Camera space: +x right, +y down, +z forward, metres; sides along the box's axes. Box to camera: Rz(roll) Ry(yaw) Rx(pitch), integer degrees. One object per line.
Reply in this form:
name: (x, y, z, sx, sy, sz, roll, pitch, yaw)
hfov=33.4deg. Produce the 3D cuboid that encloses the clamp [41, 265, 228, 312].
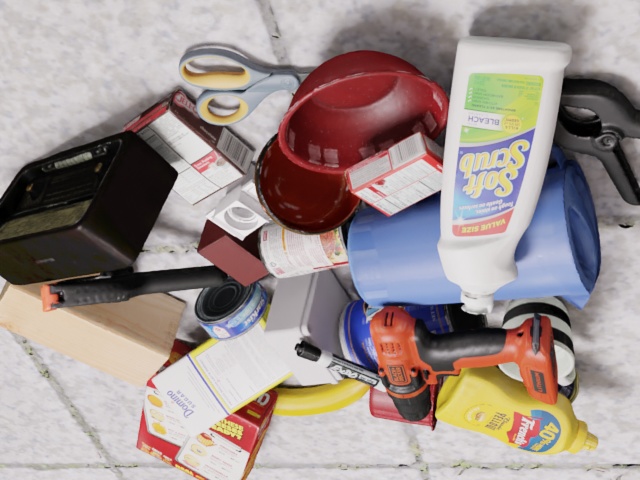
clamp: (-0.215, 0.050, 1.179, 0.165, 0.209, 0.036, -4, 93, 30)

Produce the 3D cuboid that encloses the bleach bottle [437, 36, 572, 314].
bleach bottle: (0.162, -0.054, 0.966, 0.103, 0.068, 0.251, 7, 107, 14)

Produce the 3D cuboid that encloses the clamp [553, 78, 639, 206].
clamp: (0.280, -0.106, 0.995, 0.171, 0.039, 0.120, 31, 129, -20)

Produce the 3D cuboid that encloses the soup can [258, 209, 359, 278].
soup can: (-0.008, 0.001, 1.162, 0.102, 0.068, 0.068, -12, 134, 26)

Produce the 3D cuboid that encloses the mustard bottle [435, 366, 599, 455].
mustard bottle: (0.240, 0.208, 1.264, 0.191, 0.058, 0.096, 22, 131, -6)

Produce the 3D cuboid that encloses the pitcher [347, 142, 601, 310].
pitcher: (0.152, -0.007, 1.085, 0.243, 0.149, 0.144, -9, 151, 26)

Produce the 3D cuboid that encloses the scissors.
scissors: (-0.039, -0.142, 1.041, 0.201, 0.016, 0.096, 9, 136, -2)

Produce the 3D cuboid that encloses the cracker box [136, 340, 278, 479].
cracker box: (-0.157, 0.246, 1.454, 0.164, 0.072, 0.214, 26, 140, 6)

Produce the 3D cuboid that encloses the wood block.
wood block: (-0.283, 0.088, 1.309, 0.206, 0.090, 0.091, 27, 137, -17)

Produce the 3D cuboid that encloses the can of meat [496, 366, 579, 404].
can of meat: (0.251, 0.173, 1.310, 0.083, 0.057, 0.102, 37, 133, -23)

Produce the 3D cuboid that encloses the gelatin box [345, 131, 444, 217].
gelatin box: (0.080, -0.063, 1.032, 0.089, 0.030, 0.073, -27, 150, 26)

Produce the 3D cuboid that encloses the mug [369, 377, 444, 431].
mug: (0.108, 0.176, 1.327, 0.081, 0.093, 0.117, 7, 123, 13)

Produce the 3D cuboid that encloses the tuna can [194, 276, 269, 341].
tuna can: (-0.105, 0.075, 1.256, 0.086, 0.086, 0.033, -15, 131, 27)

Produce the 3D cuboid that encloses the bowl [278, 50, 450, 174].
bowl: (0.037, -0.126, 0.993, 0.162, 0.055, 0.162, -8, 151, -5)

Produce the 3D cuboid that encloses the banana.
banana: (-0.019, 0.208, 1.425, 0.198, 0.037, 0.069, -4, 139, 17)

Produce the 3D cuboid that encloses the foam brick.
foam brick: (-0.090, 0.006, 1.198, 0.051, 0.053, 0.078, -28, 126, 37)

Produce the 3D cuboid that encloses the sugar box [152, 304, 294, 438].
sugar box: (-0.111, 0.160, 1.308, 0.176, 0.048, 0.093, -33, 91, 23)

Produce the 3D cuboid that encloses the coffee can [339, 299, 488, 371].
coffee can: (0.107, 0.102, 1.225, 0.141, 0.102, 0.102, -19, 131, 31)

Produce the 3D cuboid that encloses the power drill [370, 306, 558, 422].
power drill: (0.155, 0.138, 1.130, 0.188, 0.057, 0.184, -3, 140, 15)

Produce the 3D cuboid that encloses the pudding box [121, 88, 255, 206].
pudding box: (-0.139, -0.094, 1.106, 0.090, 0.039, 0.113, -25, 125, 38)

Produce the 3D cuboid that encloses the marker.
marker: (0.025, 0.140, 1.186, 0.121, 0.020, 0.020, 25, 138, -21)
